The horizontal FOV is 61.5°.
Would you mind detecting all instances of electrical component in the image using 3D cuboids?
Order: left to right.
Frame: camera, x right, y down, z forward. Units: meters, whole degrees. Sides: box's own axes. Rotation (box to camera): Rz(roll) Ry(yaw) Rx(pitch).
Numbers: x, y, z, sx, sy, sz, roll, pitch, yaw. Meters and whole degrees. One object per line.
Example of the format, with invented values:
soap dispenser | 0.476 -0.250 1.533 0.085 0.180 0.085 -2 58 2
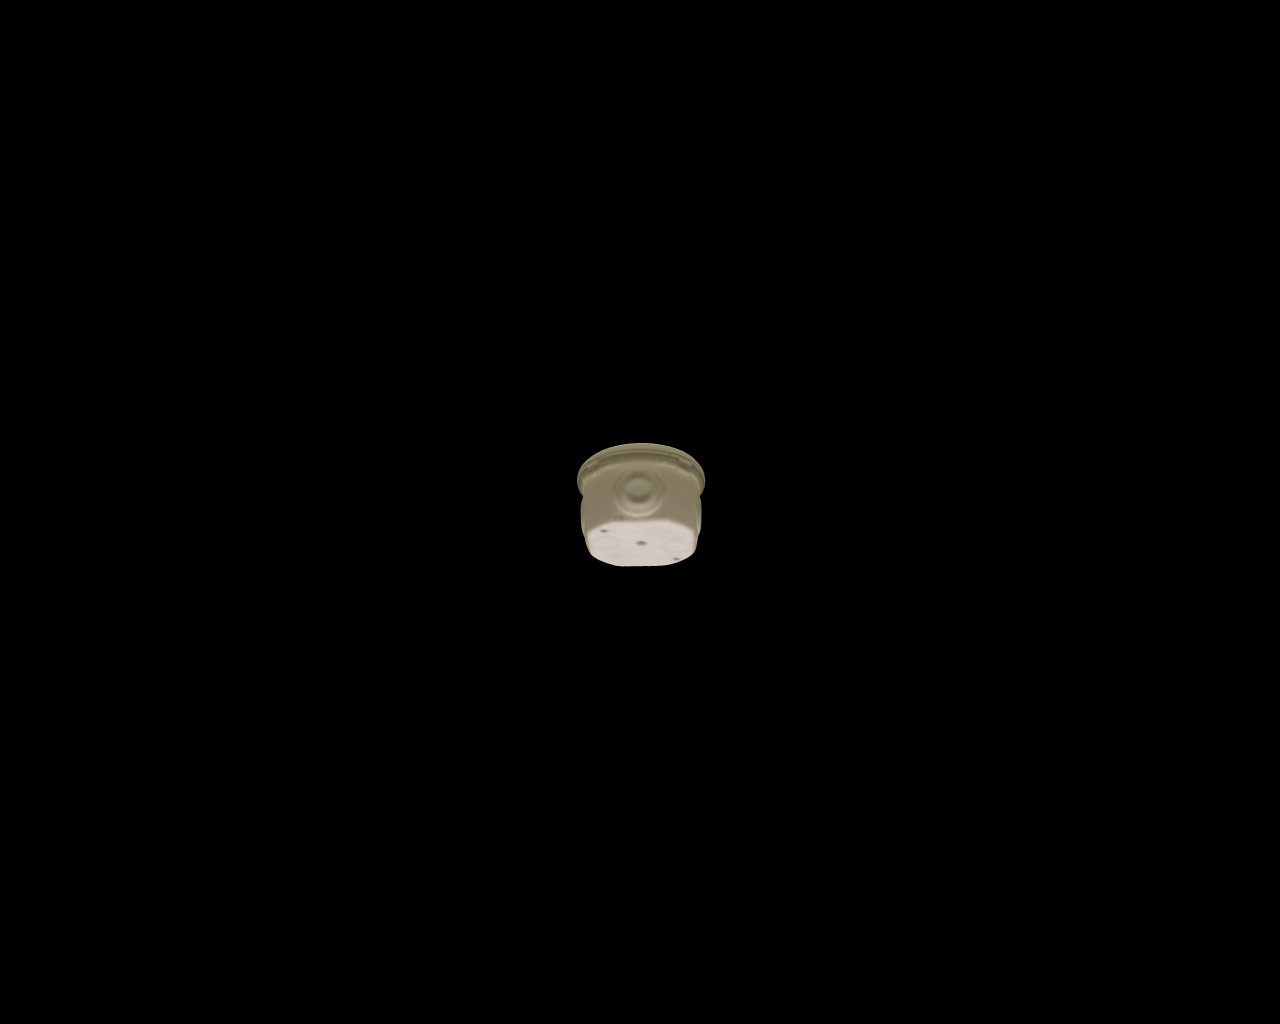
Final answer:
electrical component | 0.001 -0.003 0.650 0.080 0.051 0.080 0 -28 0
